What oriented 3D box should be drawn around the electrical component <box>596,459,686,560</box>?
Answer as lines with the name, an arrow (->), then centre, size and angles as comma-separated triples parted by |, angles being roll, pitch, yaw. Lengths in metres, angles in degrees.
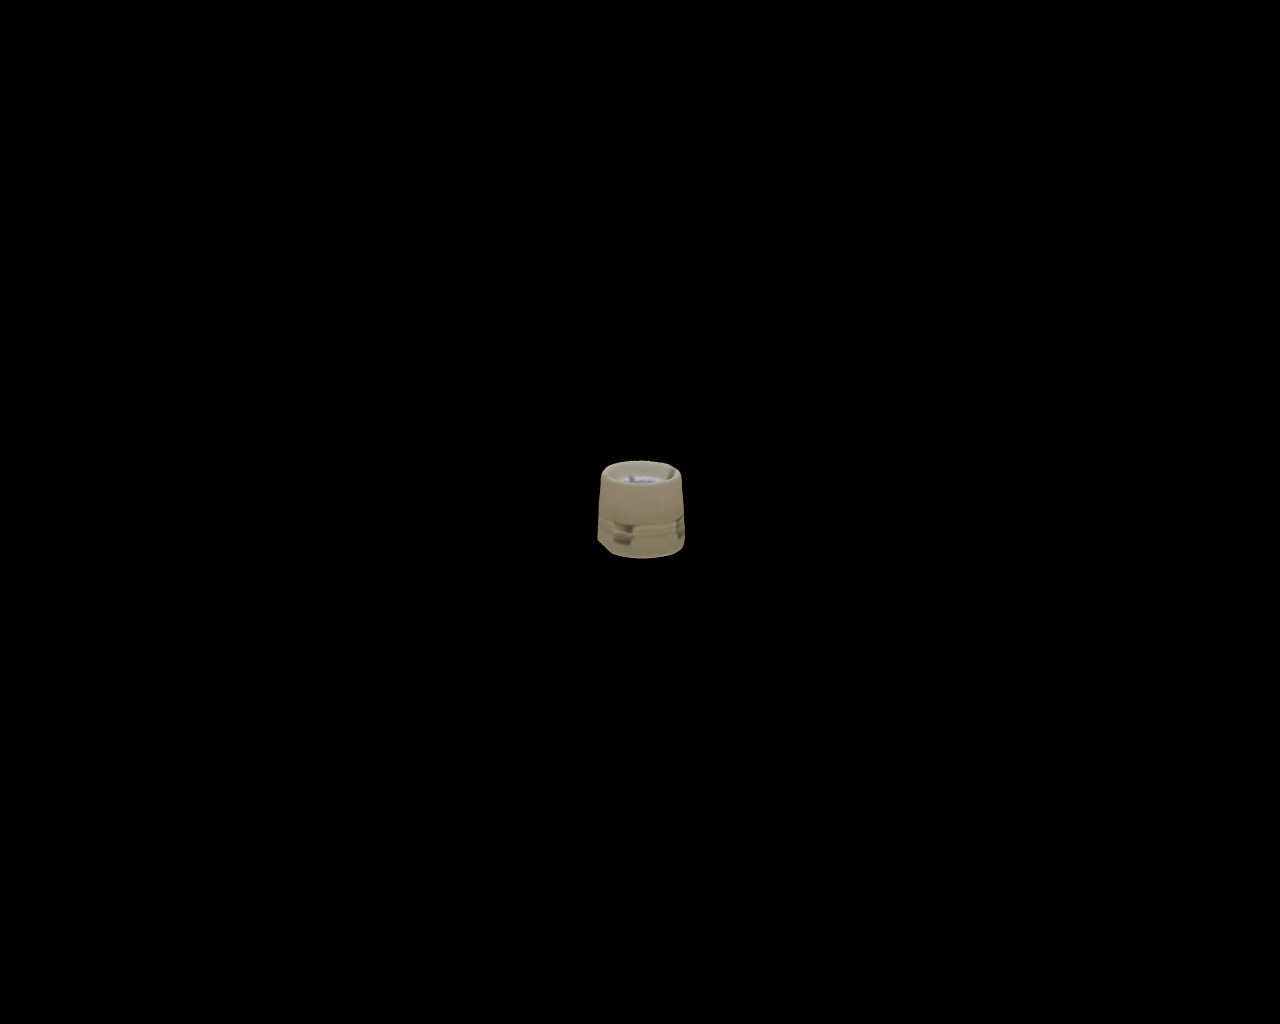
electrical component -> 0.001, -0.003, 0.650 | 0.055, 0.047, 0.055 | 0, 20, 0
